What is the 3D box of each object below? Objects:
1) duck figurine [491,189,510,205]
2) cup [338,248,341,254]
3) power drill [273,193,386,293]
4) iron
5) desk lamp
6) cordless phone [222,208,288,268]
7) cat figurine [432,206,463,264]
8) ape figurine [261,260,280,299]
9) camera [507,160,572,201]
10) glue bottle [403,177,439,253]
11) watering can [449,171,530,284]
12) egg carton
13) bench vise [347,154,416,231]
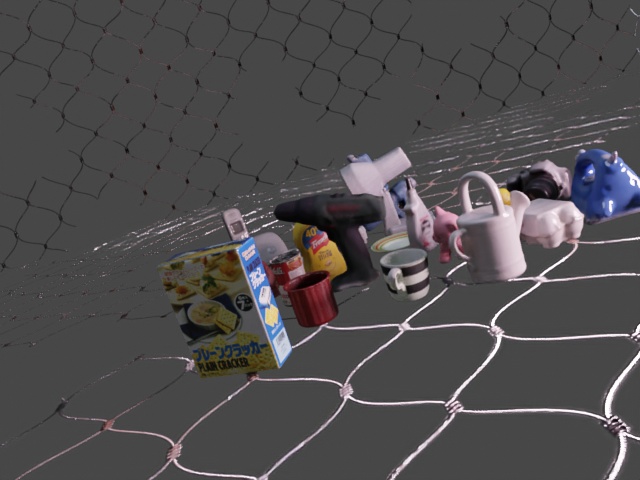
[{"bbox_3d":[0.403,-0.070,1.269,0.077,0.086,0.105,-4,19,44],"label":"duck figurine"},{"bbox_3d":[0.013,0.005,1.445,0.092,0.095,0.117,-20,14,-10],"label":"cup"},{"bbox_3d":[0.037,-0.002,1.201,0.229,0.208,0.075,-15,14,11],"label":"power drill"},{"bbox_3d":[0.562,-0.125,1.167,0.118,0.141,0.258,-16,14,6],"label":"iron"},{"bbox_3d":[0.175,-0.121,1.488,0.203,0.214,0.118,-16,14,7],"label":"desk lamp"},{"bbox_3d":[-0.180,-0.008,1.549,0.148,0.185,0.093,-26,16,-30],"label":"cordless phone"},{"bbox_3d":[0.266,-0.020,1.176,0.067,0.118,0.128,-12,15,21],"label":"cat figurine"},{"bbox_3d":[-0.127,0.090,1.291,0.076,0.092,0.077,-25,15,-26],"label":"ape figurine"},{"bbox_3d":[0.495,-0.120,1.323,0.142,0.101,0.137,-7,17,37],"label":"camera"},{"bbox_3d":[0.214,-0.057,1.270,0.037,0.173,0.078,-4,19,43],"label":"glue bottle"},{"bbox_3d":[0.299,-0.032,1.020,0.100,0.194,0.173,-4,19,44],"label":"watering can"},{"bbox_3d":[0.433,-0.034,1.124,0.107,0.069,0.150,-21,14,-15],"label":"egg carton"},{"bbox_3d":[0.161,-0.152,1.615,0.208,0.220,0.121,-26,16,-32],"label":"bench vise"}]
